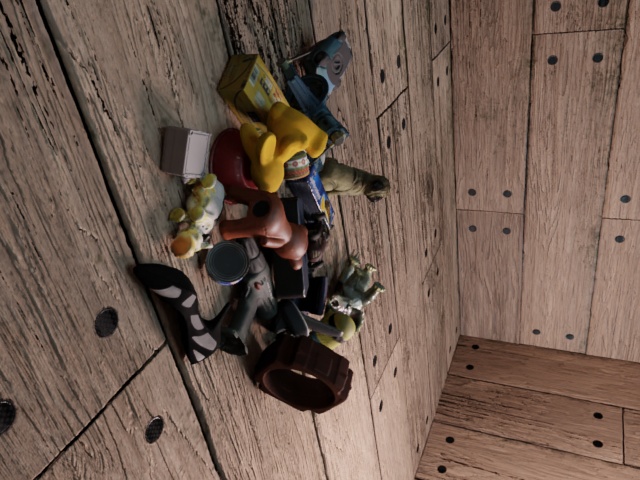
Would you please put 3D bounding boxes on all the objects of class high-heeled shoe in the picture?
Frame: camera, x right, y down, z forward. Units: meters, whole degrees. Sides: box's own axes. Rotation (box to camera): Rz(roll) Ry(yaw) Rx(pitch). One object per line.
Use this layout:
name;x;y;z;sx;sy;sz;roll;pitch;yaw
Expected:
high-heeled shoe;-0.266;0.138;0.969;0.145;0.086;0.248;-53;132;2

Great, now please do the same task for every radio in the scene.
radio;-0.071;0.015;1.255;0.131;0.073;0.229;-64;151;-84

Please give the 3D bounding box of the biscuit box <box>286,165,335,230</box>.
biscuit box;-0.021;-0.111;1.417;0.202;0.063;0.059;64;38;-49

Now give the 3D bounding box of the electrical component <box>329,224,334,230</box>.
electrical component;0.005;-0.005;1.512;0.102;0.045;0.078;-59;143;-42

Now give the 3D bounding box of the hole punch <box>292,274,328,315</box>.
hole punch;-0.016;0.148;1.453;0.115;0.092;0.142;22;72;-68

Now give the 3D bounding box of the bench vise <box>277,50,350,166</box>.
bench vise;-0.026;-0.319;1.244;0.240;0.129;0.224;46;22;-53

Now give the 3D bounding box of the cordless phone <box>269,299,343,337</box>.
cordless phone;-0.023;0.206;1.298;0.146;0.184;0.088;150;-41;-76

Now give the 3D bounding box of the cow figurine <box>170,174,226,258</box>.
cow figurine;-0.224;-0.037;0.997;0.098;0.068;0.167;52;49;-64

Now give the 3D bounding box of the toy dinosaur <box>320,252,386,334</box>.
toy dinosaur;0.091;0.161;1.631;0.192;0.131;0.405;-53;-177;10

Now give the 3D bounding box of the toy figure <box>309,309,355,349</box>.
toy figure;0.014;0.263;1.425;0.082;0.180;0.089;51;4;-36

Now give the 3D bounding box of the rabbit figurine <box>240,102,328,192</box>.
rabbit figurine;-0.085;-0.178;1.083;0.173;0.122;0.162;-62;148;-3

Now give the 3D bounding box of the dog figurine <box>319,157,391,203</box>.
dog figurine;0.089;-0.171;1.490;0.172;0.191;0.121;9;86;-63

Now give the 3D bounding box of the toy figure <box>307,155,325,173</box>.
toy figure;-0.010;-0.243;1.427;0.064;0.058;0.154;133;-26;-64

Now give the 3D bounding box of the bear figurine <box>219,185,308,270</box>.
bear figurine;-0.103;-0.022;1.101;0.195;0.132;0.120;57;38;-62

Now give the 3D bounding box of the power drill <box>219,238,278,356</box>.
power drill;-0.167;0.126;1.146;0.231;0.086;0.207;72;26;-44

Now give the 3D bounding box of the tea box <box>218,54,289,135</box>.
tea box;-0.135;-0.296;1.129;0.169;0.068;0.098;56;47;-56

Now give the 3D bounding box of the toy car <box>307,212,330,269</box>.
toy car;-0.003;-0.004;1.307;0.202;0.053;0.089;-71;155;-69

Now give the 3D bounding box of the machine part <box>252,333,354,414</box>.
machine part;-0.039;0.313;1.260;0.201;0.201;0.087;-46;-163;45

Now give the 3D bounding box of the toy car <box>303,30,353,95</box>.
toy car;0.010;-0.456;1.365;0.161;0.103;0.109;-64;148;-18

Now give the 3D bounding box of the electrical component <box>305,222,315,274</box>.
electrical component;-0.039;0.021;1.410;0.115;0.058;0.134;-12;105;-62
